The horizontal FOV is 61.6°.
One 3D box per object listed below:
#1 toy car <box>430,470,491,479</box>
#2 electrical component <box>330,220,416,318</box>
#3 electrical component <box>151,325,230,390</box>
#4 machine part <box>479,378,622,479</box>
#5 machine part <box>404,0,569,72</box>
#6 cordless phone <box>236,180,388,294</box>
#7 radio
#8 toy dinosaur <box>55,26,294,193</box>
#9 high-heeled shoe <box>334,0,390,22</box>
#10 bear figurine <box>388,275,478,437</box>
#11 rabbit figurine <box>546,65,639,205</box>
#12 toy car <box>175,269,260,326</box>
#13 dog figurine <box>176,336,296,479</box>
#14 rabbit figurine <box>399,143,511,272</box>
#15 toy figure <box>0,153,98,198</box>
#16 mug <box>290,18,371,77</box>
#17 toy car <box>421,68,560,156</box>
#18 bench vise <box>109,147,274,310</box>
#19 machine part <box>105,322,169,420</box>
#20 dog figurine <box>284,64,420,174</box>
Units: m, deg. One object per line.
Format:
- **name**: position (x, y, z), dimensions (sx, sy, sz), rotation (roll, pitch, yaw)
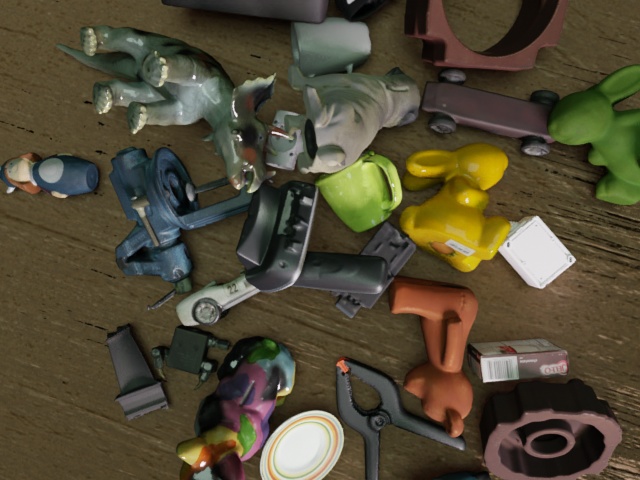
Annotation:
- **toy car**: position (0.166, 0.369, 0.733), dimensions (0.103, 0.161, 0.109), rotation (-13, 83, 46)
- **electrical component**: position (0.070, 0.043, 0.737), dimensions (0.058, 0.115, 0.134), rotation (38, 93, 7)
- **electrical component**: position (-0.193, 0.169, 0.788), dimensions (0.102, 0.045, 0.078), rotation (21, 93, 3)
- **machine part**: position (0.300, 0.256, 0.715), dimensions (0.179, 0.056, 0.179), rotation (2, 125, 3)
- **machine part**: position (0.218, -0.328, 0.702), dimensions (0.201, 0.087, 0.200), rotation (-1, 110, -14)
- **cordless phone**: position (-0.001, -0.002, 0.681), dimensions (0.184, 0.088, 0.146), rotation (6, 63, 13)
- **radio**: position (-0.097, -0.373, 0.739), dimensions (0.230, 0.073, 0.131), rotation (9, 50, 3)
- **toy dinosaur**: position (-0.197, -0.219, 0.738), dimensions (0.405, 0.192, 0.131), rotation (40, 122, 34)
- **high-heeled shoe**: position (0.141, -0.369, 0.732), dimensions (0.249, 0.086, 0.145), rotation (-1, 77, 5)
- **bear figurine**: position (0.149, 0.154, 0.734), dimensions (0.132, 0.120, 0.195), rotation (9, 96, 7)
- **rabbit figurine**: position (0.387, -0.150, 0.705), dimensions (0.170, 0.121, 0.159), rotation (24, 78, -8)
- **toy car**: position (-0.108, 0.066, 0.768), dimensions (0.202, 0.073, 0.056), rotation (-28, 89, 3)
- **dog figurine**: position (-0.109, 0.231, 0.698), dimensions (0.108, 0.219, 0.191), rotation (30, 93, 0)
- **rabbit figurine**: position (0.190, -0.063, 0.745), dimensions (0.162, 0.121, 0.173), rotation (27, 78, 12)
- **toy figure**: position (-0.411, -0.100, 0.798), dimensions (0.155, 0.057, 0.064), rotation (4, 52, 5)
- **mug**: position (0.018, -0.262, 0.757), dimensions (0.107, 0.081, 0.109), rotation (-11, 80, -5)
- **toy car**: position (0.241, -0.178, 0.756), dimensions (0.202, 0.053, 0.089), rotation (11, 86, -1)
- **bench vise**: position (-0.181, -0.039, 0.752), dimensions (0.241, 0.129, 0.223), rotation (-18, 90, 9)
- **machine part**: position (-0.279, 0.194, 0.798), dimensions (0.084, 0.039, 0.138), rotation (-18, 91, 9)
- **dog figurine**: position (0.063, -0.157, 0.699), dimensions (0.191, 0.121, 0.172), rotation (-7, 58, -16)
